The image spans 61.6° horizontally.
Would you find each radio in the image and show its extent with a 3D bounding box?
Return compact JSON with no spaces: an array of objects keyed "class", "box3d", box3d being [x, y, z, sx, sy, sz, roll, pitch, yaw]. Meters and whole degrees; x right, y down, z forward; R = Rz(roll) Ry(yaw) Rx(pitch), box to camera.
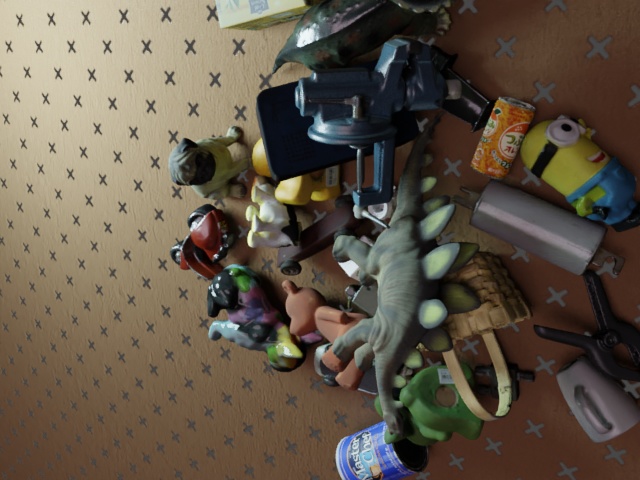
[{"class":"radio","box3d":[0.021,-0.181,0.812,0.230,0.073,0.131,-17,94,-7]}]

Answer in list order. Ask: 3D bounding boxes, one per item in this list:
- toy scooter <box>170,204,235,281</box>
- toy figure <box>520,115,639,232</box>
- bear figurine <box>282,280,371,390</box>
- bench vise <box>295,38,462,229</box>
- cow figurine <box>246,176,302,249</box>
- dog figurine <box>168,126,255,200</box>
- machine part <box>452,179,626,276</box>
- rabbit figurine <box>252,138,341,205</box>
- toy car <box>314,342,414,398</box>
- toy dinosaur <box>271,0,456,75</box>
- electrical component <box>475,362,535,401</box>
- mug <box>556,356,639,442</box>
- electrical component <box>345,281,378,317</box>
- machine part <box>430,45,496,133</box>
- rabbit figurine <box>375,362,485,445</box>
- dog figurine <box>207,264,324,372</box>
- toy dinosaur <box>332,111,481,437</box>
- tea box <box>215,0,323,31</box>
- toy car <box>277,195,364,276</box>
[{"class":"toy scooter","box3d":[-0.227,0.023,1.099,0.135,0.075,0.184,48,126,10]},{"class":"toy figure","box3d":[0.348,-0.086,0.714,0.180,0.082,0.089,49,121,6]},{"class":"bear figurine","box3d":[0.001,0.158,0.952,0.196,0.132,0.120,18,152,30]},{"class":"bench vise","box3d":[0.080,-0.145,0.731,0.129,0.224,0.240,-130,34,-59]},{"class":"cow figurine","box3d":[-0.081,-0.055,0.967,0.098,0.167,0.068,8,132,-14]},{"class":"dog figurine","box3d":[-0.224,-0.121,0.982,0.121,0.190,0.172,45,124,12]},{"class":"machine part","box3d":[0.306,-0.020,0.761,0.243,0.079,0.079,27,117,22]},{"class":"rabbit figurine","box3d":[-0.060,-0.144,0.925,0.173,0.122,0.162,17,122,47]},{"class":"toy car","box3d":[0.081,0.242,0.992,0.202,0.056,0.073,9,104,27]},{"class":"toy dinosaur","box3d":[0.042,-0.307,0.764,0.405,0.192,0.131,-22,91,33]},{"class":"electrical component","box3d":[0.301,0.232,0.875,0.094,0.021,0.063,-2,104,31]},{"class":"mug","box3d":[0.390,0.228,0.775,0.081,0.109,0.107,-49,64,35]},{"class":"electrical component","box3d":[0.090,0.103,0.952,0.102,0.045,0.078,27,89,19]},{"class":"machine part","box3d":[0.196,-0.219,0.790,0.139,0.039,0.084,45,117,13]},{"class":"rabbit figurine","box3d":[0.178,0.300,0.898,0.170,0.159,0.121,98,163,-47]},{"class":"dog figurine","box3d":[-0.104,0.156,1.041,0.219,0.108,0.191,14,114,28]},{"class":"toy dinosaur","box3d":[0.125,0.035,0.773,0.199,0.105,0.471,-11,68,35]},{"class":"tea box","box3d":[-0.074,-0.388,0.865,0.170,0.098,0.068,0,106,29]},{"class":"toy car","box3d":[-0.002,-0.003,0.951,0.202,0.053,0.089,-33,45,35]}]
